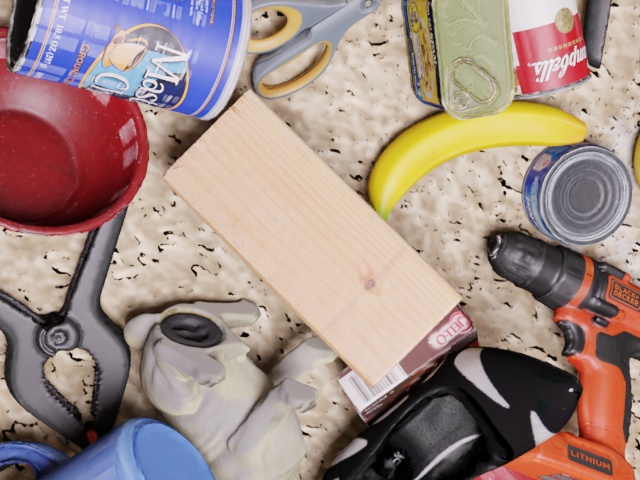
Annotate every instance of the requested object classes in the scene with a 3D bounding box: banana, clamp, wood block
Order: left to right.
[{"bbox_3d":[-0.190,0.060,0.803,0.164,0.036,0.210,-24,109,-9],"label":"clamp"},{"bbox_3d":[-0.005,0.001,0.769,0.091,0.090,0.206,-45,85,-1],"label":"wood block"},{"bbox_3d":[0.113,-0.071,0.843,0.197,0.037,0.069,-26,96,-8],"label":"banana"},{"bbox_3d":[0.227,-0.222,0.827,0.120,0.039,0.171,-33,89,8],"label":"clamp"}]

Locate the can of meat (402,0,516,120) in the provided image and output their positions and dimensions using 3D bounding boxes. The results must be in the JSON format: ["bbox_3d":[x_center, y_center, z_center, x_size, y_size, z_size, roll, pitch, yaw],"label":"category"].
[{"bbox_3d":[0.101,-0.146,0.801,0.057,0.084,0.102,-11,105,-11],"label":"can of meat"}]

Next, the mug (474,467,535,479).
[{"bbox_3d":[0.129,0.189,0.886,0.117,0.093,0.081,-36,105,23],"label":"mug"}]

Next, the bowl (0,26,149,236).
[{"bbox_3d":[-0.203,-0.066,0.739,0.161,0.055,0.162,14,59,-25],"label":"bowl"}]

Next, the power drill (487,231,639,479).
[{"bbox_3d":[0.200,0.099,0.854,0.184,0.057,0.187,24,66,-16],"label":"power drill"}]

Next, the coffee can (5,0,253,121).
[{"bbox_3d":[-0.130,-0.147,0.724,0.140,0.103,0.103,11,99,-26],"label":"coffee can"}]

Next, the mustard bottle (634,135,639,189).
[{"bbox_3d":[0.309,-0.080,0.878,0.096,0.058,0.192,2,102,-12],"label":"mustard bottle"}]

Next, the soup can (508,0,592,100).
[{"bbox_3d":[0.165,-0.167,0.820,0.068,0.068,0.102,-18,105,-9],"label":"soup can"}]

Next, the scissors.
[{"bbox_3d":[0.015,-0.177,0.762,0.202,0.016,0.096,-40,134,23],"label":"scissors"}]

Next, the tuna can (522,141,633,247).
[{"bbox_3d":[0.212,-0.038,0.877,0.086,0.034,0.086,-3,103,-13],"label":"tuna can"}]

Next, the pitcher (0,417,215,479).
[{"bbox_3d":[-0.193,0.224,0.763,0.243,0.145,0.149,-38,111,15],"label":"pitcher"}]

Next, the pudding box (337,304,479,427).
[{"bbox_3d":[0.073,0.102,0.848,0.113,0.090,0.039,-33,65,-3],"label":"pudding box"}]
